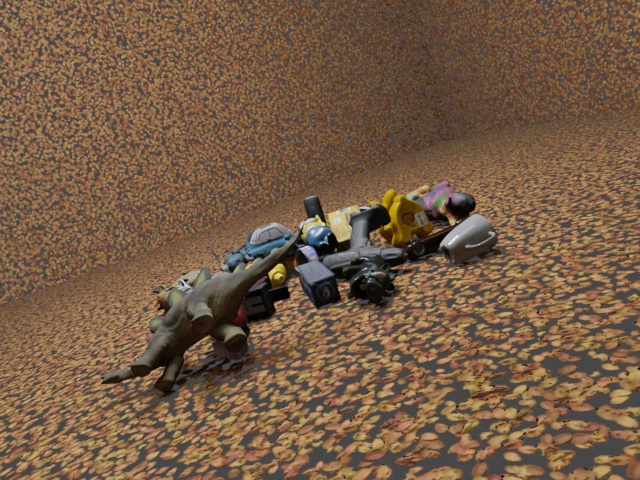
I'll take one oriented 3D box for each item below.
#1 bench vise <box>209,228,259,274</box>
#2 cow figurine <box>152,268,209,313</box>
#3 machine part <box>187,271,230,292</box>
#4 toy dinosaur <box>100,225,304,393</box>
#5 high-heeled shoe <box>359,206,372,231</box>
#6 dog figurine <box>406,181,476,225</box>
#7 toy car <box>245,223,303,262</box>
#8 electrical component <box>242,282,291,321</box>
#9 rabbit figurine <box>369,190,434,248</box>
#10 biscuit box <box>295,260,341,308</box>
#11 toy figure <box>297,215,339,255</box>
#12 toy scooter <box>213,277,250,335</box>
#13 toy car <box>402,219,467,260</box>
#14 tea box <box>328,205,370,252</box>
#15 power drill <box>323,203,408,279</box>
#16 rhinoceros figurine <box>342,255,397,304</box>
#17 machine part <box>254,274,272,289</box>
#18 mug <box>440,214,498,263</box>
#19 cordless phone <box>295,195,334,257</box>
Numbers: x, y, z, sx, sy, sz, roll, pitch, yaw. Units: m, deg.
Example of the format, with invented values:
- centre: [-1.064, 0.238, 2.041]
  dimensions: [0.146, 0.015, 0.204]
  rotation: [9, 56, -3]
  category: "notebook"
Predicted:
- centre: [-0.212, 0.035, 1.724]
  dimensions: [0.224, 0.128, 0.241]
  rotation: [-23, 5, -28]
  category: "bench vise"
- centre: [-0.403, 0.147, 1.572]
  dimensions: [0.127, 0.085, 0.195]
  rotation: [-10, 14, 8]
  category: "cow figurine"
- centre: [-0.297, 0.147, 1.422]
  dimensions: [0.079, 0.079, 0.243]
  rotation: [-12, 13, 29]
  category: "machine part"
- centre: [-0.211, 0.130, 1.010]
  dimensions: [0.471, 0.105, 0.199]
  rotation: [-32, 31, 1]
  category: "toy dinosaur"
- centre: [0.139, -0.048, 1.681]
  dimensions: [0.249, 0.086, 0.145]
  rotation: [-28, 15, -19]
  category: "high-heeled shoe"
- centre: [0.333, -0.089, 1.507]
  dimensions: [0.192, 0.108, 0.219]
  rotation: [-15, 14, 10]
  category: "dog figurine"
- centre: [-0.136, 0.004, 1.498]
  dimensions: [0.162, 0.102, 0.109]
  rotation: [-15, 8, -11]
  category: "toy car"
- centre: [-0.129, 0.138, 1.213]
  dimensions: [0.119, 0.074, 0.048]
  rotation: [-12, 11, 14]
  category: "electrical component"
- centre: [0.201, -0.048, 1.466]
  dimensions: [0.122, 0.162, 0.173]
  rotation: [-34, -2, -17]
  category: "rabbit figurine"
- centre: [-0.007, 0.097, 1.246]
  dimensions: [0.063, 0.059, 0.203]
  rotation: [-18, 10, -8]
  category: "biscuit box"
- centre: [-0.006, -0.002, 1.459]
  dimensions: [0.082, 0.089, 0.180]
  rotation: [-25, 25, -17]
  category: "toy figure"
- centre: [-0.219, 0.142, 1.171]
  dimensions: [0.075, 0.135, 0.184]
  rotation: [-21, 13, -25]
  category: "toy scooter"
- centre: [0.292, -0.003, 1.279]
  dimensions: [0.202, 0.053, 0.089]
  rotation: [-22, 0, -2]
  category: "toy car"
- centre: [0.085, -0.022, 1.529]
  dimensions: [0.098, 0.068, 0.170]
  rotation: [-17, 33, 6]
  category: "tea box"
- centre: [0.123, 0.007, 1.319]
  dimensions: [0.232, 0.085, 0.207]
  rotation: [-19, 41, 32]
  category: "power drill"
- centre: [0.107, 0.084, 1.124]
  dimensions: [0.112, 0.073, 0.190]
  rotation: [-6, 11, 9]
  category: "rhinoceros figurine"
- centre: [-0.204, 0.134, 1.335]
  dimensions: [0.179, 0.056, 0.179]
  rotation: [-16, 19, 6]
  category: "machine part"
- centre: [0.319, 0.008, 1.145]
  dimensions: [0.107, 0.080, 0.110]
  rotation: [-32, 21, -12]
  category: "mug"
- centre: [-0.043, -0.031, 1.593]
  dimensions: [0.147, 0.184, 0.089]
  rotation: [-15, 1, 11]
  category: "cordless phone"
